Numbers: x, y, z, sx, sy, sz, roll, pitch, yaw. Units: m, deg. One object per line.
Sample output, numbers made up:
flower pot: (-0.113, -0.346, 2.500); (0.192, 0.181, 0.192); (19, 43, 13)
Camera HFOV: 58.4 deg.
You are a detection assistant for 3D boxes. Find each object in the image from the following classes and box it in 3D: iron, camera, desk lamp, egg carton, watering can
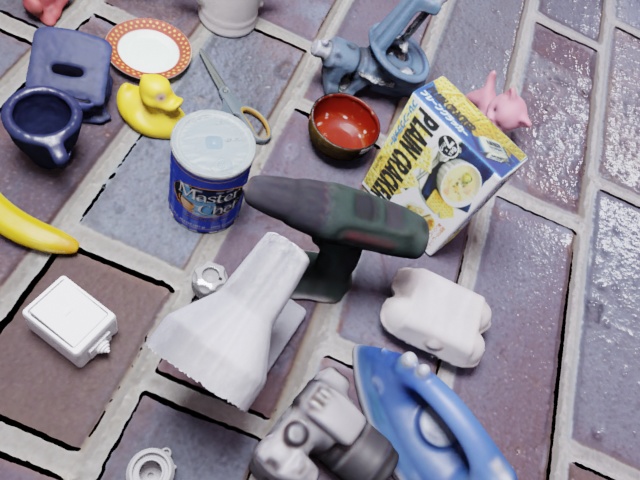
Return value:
iron: (0.134, 0.212, 0.671); (0.119, 0.141, 0.258); (-29, 73, -28)
camera: (0.014, 0.234, 0.647); (0.136, 0.100, 0.143); (39, 59, 6)
desk lamp: (-0.087, 0.092, 0.627); (0.118, 0.213, 0.203); (33, 58, 3)
egg carton: (0.158, 0.106, 0.779); (0.150, 0.069, 0.107); (25, 58, -3)
watering can: (-0.143, -0.427, 0.906); (0.173, 0.194, 0.101); (-34, 76, -29)

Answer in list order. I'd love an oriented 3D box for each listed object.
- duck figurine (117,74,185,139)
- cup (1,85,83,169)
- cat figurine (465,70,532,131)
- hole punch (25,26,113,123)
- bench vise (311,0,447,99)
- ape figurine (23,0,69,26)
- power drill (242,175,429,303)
duck figurine: (-0.239, -0.202, 0.817); (0.104, 0.086, 0.077); (27, 58, -1)
cup: (-0.346, -0.125, 0.737); (0.092, 0.095, 0.117); (-22, 70, -26)
cat figurine: (0.305, -0.228, 0.978); (0.067, 0.117, 0.127); (-4, 63, -18)
hole punch: (-0.344, -0.228, 0.797); (0.109, 0.091, 0.101); (7, 60, -13)
bench vise: (0.101, -0.301, 0.895); (0.208, 0.219, 0.121); (-18, 69, -24)
ape figurine: (-0.415, -0.385, 0.860); (0.078, 0.092, 0.076); (-32, 75, -29)
power drill: (0.006, 0.003, 0.708); (0.230, 0.208, 0.075); (7, 60, -13)
